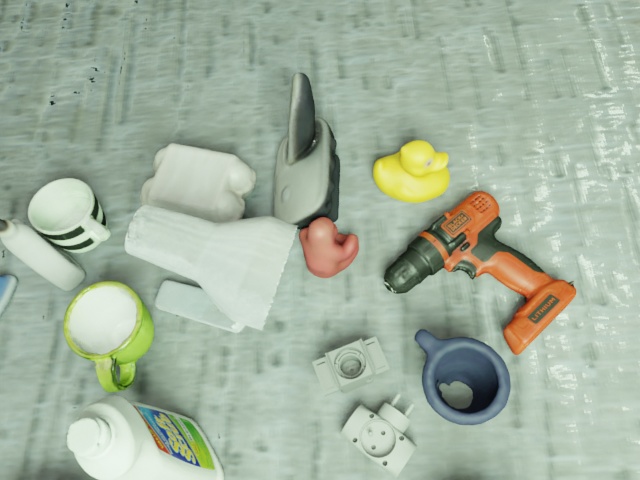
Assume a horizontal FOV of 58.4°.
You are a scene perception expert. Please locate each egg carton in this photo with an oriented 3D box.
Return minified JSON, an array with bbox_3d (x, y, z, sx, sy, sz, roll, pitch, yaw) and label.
[{"bbox_3d":[-0.166,-0.073,0.788,0.150,0.069,0.107,11,68,11],"label":"egg carton"}]

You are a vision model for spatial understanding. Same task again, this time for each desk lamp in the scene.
[{"bbox_3d":[-0.118,0.036,0.656,0.203,0.214,0.118,13,69,12],"label":"desk lamp"}]

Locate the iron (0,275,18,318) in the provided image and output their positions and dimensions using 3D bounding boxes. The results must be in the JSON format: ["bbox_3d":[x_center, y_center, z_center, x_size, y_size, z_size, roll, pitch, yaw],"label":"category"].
[{"bbox_3d":[-0.520,0.111,0.706,0.258,0.141,0.118,-43,69,-13],"label":"iron"}]

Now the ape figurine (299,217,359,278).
[{"bbox_3d":[0.007,0.003,0.724,0.077,0.092,0.076,28,72,17],"label":"ape figurine"}]

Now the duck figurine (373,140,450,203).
[{"bbox_3d":[0.122,-0.100,0.760,0.104,0.086,0.077,5,67,8],"label":"duck figurine"}]

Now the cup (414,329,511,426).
[{"bbox_3d":[0.148,0.155,0.641,0.092,0.095,0.117,-41,68,-11],"label":"cup"}]

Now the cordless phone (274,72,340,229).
[{"bbox_3d":[-0.026,-0.107,0.725,0.094,0.185,0.147,-4,66,5],"label":"cordless phone"}]

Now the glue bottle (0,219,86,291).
[{"bbox_3d":[-0.363,0.007,0.717,0.078,0.173,0.037,39,76,20],"label":"glue bottle"}]
